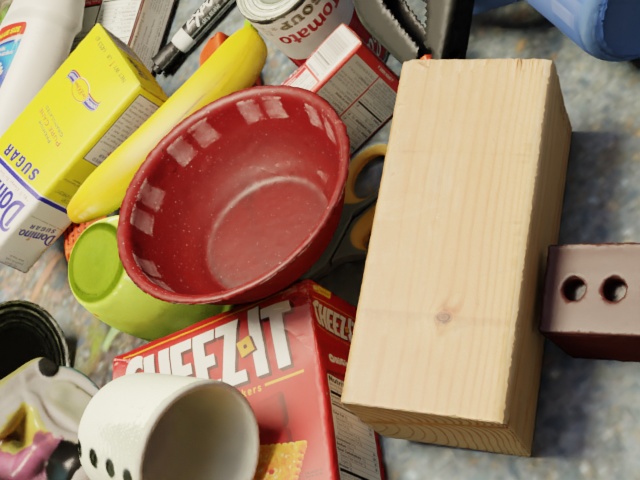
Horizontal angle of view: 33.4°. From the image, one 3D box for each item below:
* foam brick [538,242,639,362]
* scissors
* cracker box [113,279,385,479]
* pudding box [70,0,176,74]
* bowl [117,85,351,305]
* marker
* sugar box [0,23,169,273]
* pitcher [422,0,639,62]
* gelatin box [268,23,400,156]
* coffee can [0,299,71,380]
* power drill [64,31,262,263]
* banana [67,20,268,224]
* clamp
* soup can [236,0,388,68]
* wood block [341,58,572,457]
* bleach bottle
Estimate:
[{"bbox_3d":[0.166,0.034,0.574,0.078,0.051,0.053,-2,67,34],"label":"foam brick"},{"bbox_3d":[-0.005,0.001,0.733,0.202,0.016,0.096,-26,55,21],"label":"scissors"},{"bbox_3d":[-0.047,0.151,0.653,0.164,0.072,0.214,-23,56,24],"label":"cracker box"},{"bbox_3d":[-0.175,-0.188,0.929,0.090,0.039,0.113,2,71,36],"label":"pudding box"},{"bbox_3d":[-0.045,-0.018,0.666,0.162,0.055,0.162,-16,51,20],"label":"bowl"},{"bbox_3d":[-0.096,-0.184,0.884,0.121,0.020,0.020,-46,50,8],"label":"marker"},{"bbox_3d":[-0.196,-0.069,0.809,0.176,0.048,0.093,-45,50,9],"label":"sugar box"},{"bbox_3d":[0.133,-0.215,0.675,0.144,0.149,0.243,-15,51,-24],"label":"pitcher"},{"bbox_3d":[0.009,-0.093,0.732,0.089,0.073,0.030,-44,50,10],"label":"gelatin box"},{"bbox_3d":[-0.278,0.100,0.818,0.141,0.102,0.103,-6,65,33],"label":"coffee can"},{"bbox_3d":[-0.132,-0.082,0.838,0.188,0.057,0.184,-30,54,22],"label":"power drill"},{"bbox_3d":[-0.098,-0.079,0.738,0.197,0.037,0.070,-46,12,-6],"label":"banana"},{"bbox_3d":[0.054,-0.201,0.660,0.165,0.036,0.210,-32,74,46],"label":"clamp"},{"bbox_3d":[-0.004,-0.156,0.752,0.069,0.102,0.068,-15,60,28],"label":"soup can"},{"bbox_3d":[0.083,0.008,0.611,0.091,0.090,0.206,4,70,22],"label":"wood block"},{"bbox_3d":[-0.260,-0.131,0.908,0.103,0.068,0.251,22,91,53],"label":"bleach bottle"}]
